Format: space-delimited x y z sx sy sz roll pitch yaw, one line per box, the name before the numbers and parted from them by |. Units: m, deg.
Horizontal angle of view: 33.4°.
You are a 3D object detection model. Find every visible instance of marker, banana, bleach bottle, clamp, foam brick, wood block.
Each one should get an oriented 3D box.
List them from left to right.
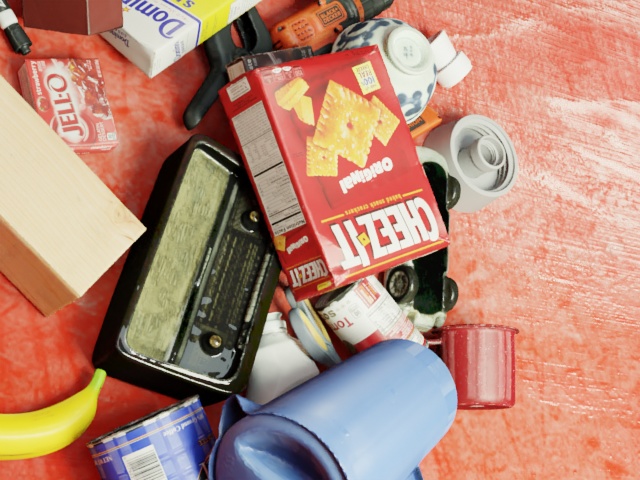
marker | -0.300 -0.223 0.977 0.020 0.020 0.121 -33 93 -36
banana | -0.265 0.147 0.870 0.197 0.037 0.070 1 56 -34
wood block | -0.261 -0.045 0.901 0.206 0.090 0.090 48 55 -12
foam brick | -0.227 -0.219 0.972 0.052 0.078 0.051 -38 135 -57
clamp | -0.076 -0.171 1.095 0.120 0.039 0.171 24 65 -37
bleach bottle | -0.035 0.192 0.985 0.102 0.068 0.251 2 71 -39

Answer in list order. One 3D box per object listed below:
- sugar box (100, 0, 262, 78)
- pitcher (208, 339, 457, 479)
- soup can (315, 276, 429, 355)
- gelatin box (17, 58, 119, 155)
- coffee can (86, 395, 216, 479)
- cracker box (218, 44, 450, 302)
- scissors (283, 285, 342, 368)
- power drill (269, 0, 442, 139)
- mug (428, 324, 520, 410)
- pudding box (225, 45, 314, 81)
sugar box | -0.134 -0.242 1.050 0.093 0.048 0.176 41 58 11
pitcher | 0.031 0.178 0.911 0.242 0.145 0.149 -24 118 -57
soup can | 0.052 0.086 1.073 0.102 0.069 0.068 51 55 -8
gelatin box | -0.231 -0.122 0.981 0.073 0.030 0.089 -8 78 -34
coffee can | -0.122 0.215 0.896 0.102 0.103 0.140 -21 86 -36
cracker box | 0.018 -0.068 1.014 0.163 0.072 0.214 -18 87 -40
scissors | 0.018 0.132 1.038 0.016 0.096 0.202 -30 91 9
power drill | 0.053 -0.189 1.173 0.184 0.057 0.187 -34 91 -32
mug | 0.152 0.134 1.114 0.117 0.093 0.081 5 76 -18
pudding box | -0.037 -0.132 1.067 0.089 0.039 0.113 -18 92 -39
